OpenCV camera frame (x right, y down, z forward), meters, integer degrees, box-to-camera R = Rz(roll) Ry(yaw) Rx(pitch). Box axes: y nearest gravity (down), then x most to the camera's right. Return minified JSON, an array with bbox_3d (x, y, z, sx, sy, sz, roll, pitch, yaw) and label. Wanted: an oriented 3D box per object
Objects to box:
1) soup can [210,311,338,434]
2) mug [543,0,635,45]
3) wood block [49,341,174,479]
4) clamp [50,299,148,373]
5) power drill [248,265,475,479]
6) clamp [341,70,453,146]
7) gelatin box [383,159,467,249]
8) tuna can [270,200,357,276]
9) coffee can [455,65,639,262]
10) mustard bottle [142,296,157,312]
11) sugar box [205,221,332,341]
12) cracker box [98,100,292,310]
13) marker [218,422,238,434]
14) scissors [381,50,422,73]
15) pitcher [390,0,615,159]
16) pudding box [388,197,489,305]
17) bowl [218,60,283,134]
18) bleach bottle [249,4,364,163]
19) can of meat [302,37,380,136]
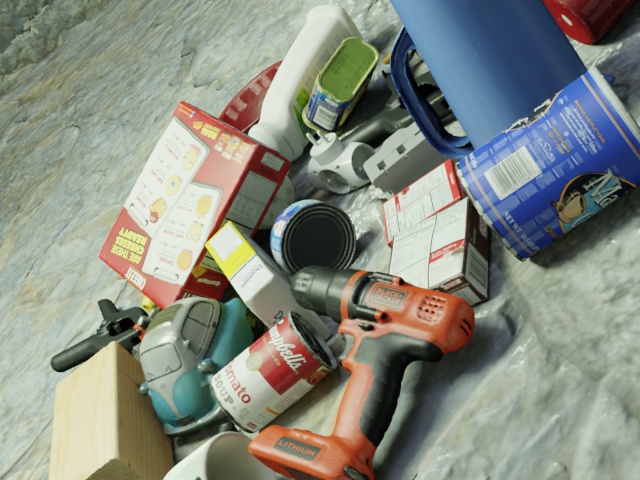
[{"bbox_3d":[-0.043,0.124,0.993,0.102,0.068,0.068,-40,26,9],"label":"soup can"},{"bbox_3d":[0.275,-0.253,1.093,0.081,0.093,0.117,-48,-3,1],"label":"mug"},{"bbox_3d":[-0.210,0.207,1.080,0.090,0.090,0.206,-38,26,9],"label":"wood block"},{"bbox_3d":[-0.270,0.125,1.344,0.172,0.039,0.120,-1,50,54],"label":"clamp"},{"bbox_3d":[0.017,0.110,0.886,0.185,0.057,0.187,11,65,41],"label":"power drill"},{"bbox_3d":[0.089,-0.146,1.241,0.164,0.036,0.210,-53,24,-15],"label":"clamp"},{"bbox_3d":[0.105,-0.029,1.053,0.089,0.030,0.073,-34,29,20],"label":"gelatin box"},{"bbox_3d":[-0.007,0.001,1.103,0.086,0.086,0.034,-48,24,-9],"label":"tuna can"},{"bbox_3d":[0.199,-0.062,0.886,0.140,0.102,0.103,-36,27,17],"label":"coffee can"},{"bbox_3d":[-0.168,0.012,1.346,0.096,0.058,0.191,-10,43,49],"label":"mustard bottle"},{"bbox_3d":[-0.057,0.049,1.095,0.048,0.093,0.176,-43,26,2],"label":"sugar box"},{"bbox_3d":[-0.145,-0.034,1.232,0.164,0.072,0.214,32,96,43],"label":"cracker box"},{"bbox_3d":[-0.098,0.218,0.986,0.020,0.020,0.121,-26,31,32],"label":"marker"},{"bbox_3d":[0.111,-0.251,1.354,0.096,0.016,0.202,-28,21,2],"label":"scissors"},{"bbox_3d":[0.143,-0.186,0.988,0.149,0.242,0.145,-40,23,-7],"label":"pitcher"},{"bbox_3d":[0.106,0.022,0.966,0.090,0.039,0.113,-29,28,30],"label":"pudding box"},{"bbox_3d":[-0.077,-0.178,1.497,0.162,0.055,0.162,-37,25,20],"label":"bowl"},{"bbox_3d":[-0.028,-0.189,1.394,0.068,0.102,0.250,1,49,43],"label":"bleach bottle"},{"bbox_3d":[0.027,-0.192,1.334,0.102,0.057,0.084,-57,-3,-26],"label":"can of meat"}]
